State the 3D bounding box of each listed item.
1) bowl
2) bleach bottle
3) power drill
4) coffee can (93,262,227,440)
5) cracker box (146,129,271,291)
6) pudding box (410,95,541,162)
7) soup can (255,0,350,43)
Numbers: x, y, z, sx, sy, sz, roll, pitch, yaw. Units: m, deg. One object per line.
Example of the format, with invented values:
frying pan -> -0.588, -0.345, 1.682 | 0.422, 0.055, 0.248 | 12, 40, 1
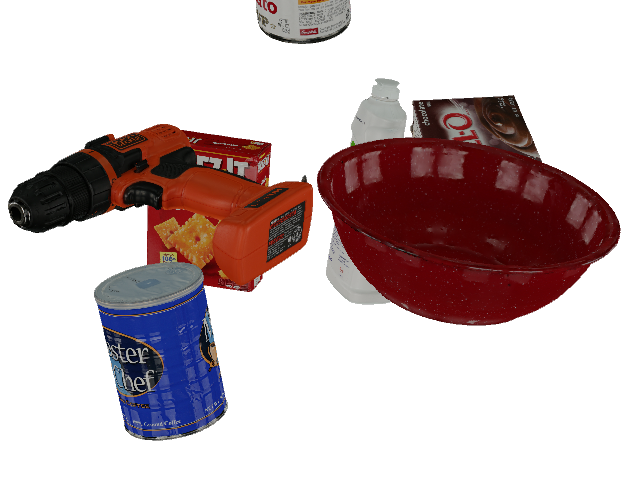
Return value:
bowl -> 0.075, 0.000, 0.577 | 0.162, 0.055, 0.162 | 6, 26, -3
bleach bottle -> 0.062, -0.059, 1.235 | 0.068, 0.251, 0.103 | -1, 22, -23
power drill -> -0.115, -0.029, 0.812 | 0.188, 0.057, 0.184 | 22, 33, 25
coffee can -> -0.150, 0.104, 1.016 | 0.103, 0.140, 0.103 | -8, 18, 2
cracker box -> -0.163, -0.042, 1.538 | 0.164, 0.214, 0.072 | 9, 22, 10
pudding box -> 0.127, -0.072, 0.879 | 0.090, 0.039, 0.113 | -3, 42, -6
soup can -> -0.013, -0.193, 0.718 | 0.068, 0.102, 0.068 | -1, 41, 1
